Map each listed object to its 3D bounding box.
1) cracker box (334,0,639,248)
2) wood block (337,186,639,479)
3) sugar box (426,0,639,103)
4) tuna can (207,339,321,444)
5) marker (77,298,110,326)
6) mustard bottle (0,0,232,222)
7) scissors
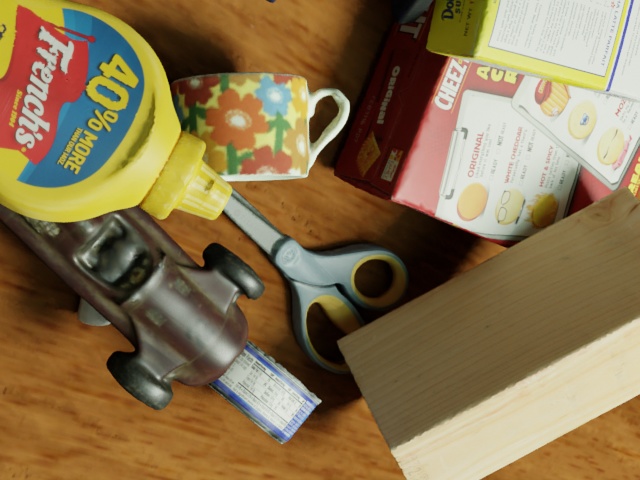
[{"bbox_3d":[0.130,-0.078,0.692,0.213,0.072,0.164,20,93,-38],"label":"cracker box"},{"bbox_3d":[0.128,0.068,0.668,0.206,0.091,0.090,-28,139,0],"label":"wood block"},{"bbox_3d":[0.145,-0.136,0.610,0.175,0.048,0.093,6,101,-41],"label":"sugar box"},{"bbox_3d":[-0.043,0.078,0.613,0.033,0.086,0.086,-50,128,-8],"label":"tuna can"},{"bbox_3d":[-0.111,-0.014,0.571,0.020,0.020,0.121,3,105,-37],"label":"marker"},{"bbox_3d":[-0.125,-0.063,0.467,0.191,0.058,0.096,30,75,-13],"label":"mustard bottle"},{"bbox_3d":[-0.004,0.001,0.656,0.096,0.016,0.201,-38,126,-17],"label":"scissors"}]
